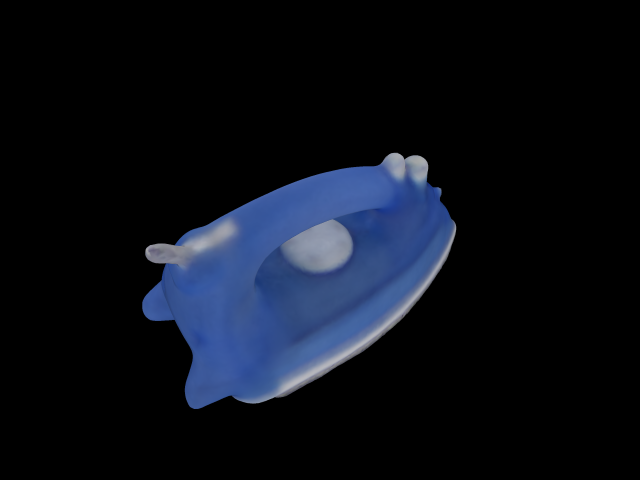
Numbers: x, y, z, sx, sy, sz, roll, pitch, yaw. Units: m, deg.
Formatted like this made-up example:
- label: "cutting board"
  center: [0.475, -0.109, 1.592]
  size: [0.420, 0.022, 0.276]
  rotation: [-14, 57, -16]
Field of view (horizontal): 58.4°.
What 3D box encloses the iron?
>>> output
- label: "iron"
  center: [0.004, 0.001, 0.400]
  size: [0.259, 0.141, 0.118]
  rotation: [-27, 56, -19]
